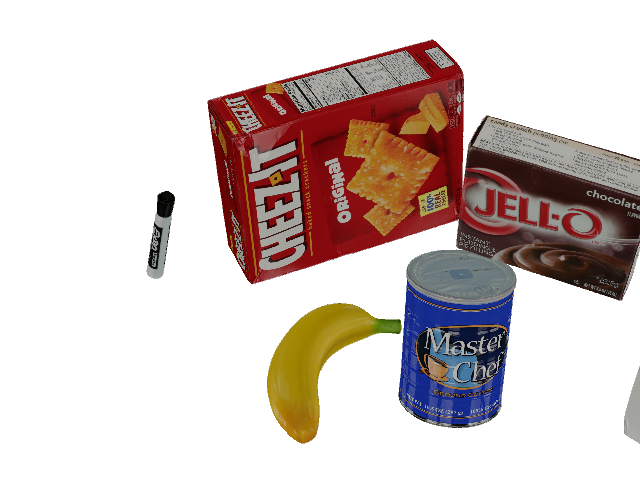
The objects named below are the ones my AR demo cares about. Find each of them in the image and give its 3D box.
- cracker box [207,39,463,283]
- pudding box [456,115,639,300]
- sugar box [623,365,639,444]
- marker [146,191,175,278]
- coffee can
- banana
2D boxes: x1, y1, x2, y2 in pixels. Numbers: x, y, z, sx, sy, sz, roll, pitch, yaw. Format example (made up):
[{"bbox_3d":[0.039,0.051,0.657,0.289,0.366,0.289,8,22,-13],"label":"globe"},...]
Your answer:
[{"bbox_3d":[0.020,-0.067,0.940,0.213,0.164,0.072,-18,42,-15],"label":"cracker box"},{"bbox_3d":[0.143,-0.020,0.653,0.114,0.039,0.090,17,-38,16],"label":"pudding box"},{"bbox_3d":[0.310,0.142,0.771,0.048,0.093,0.176,-21,38,-40],"label":"sugar box"},{"bbox_3d":[-0.173,-0.006,1.158,0.020,0.121,0.020,9,43,-8],"label":"marker"},{"bbox_3d":[0.130,0.093,1.027,0.103,0.140,0.103,1,25,-1],"label":"coffee can"},{"bbox_3d":[-0.001,0.088,0.803,0.070,0.037,0.197,8,24,22],"label":"banana"}]
